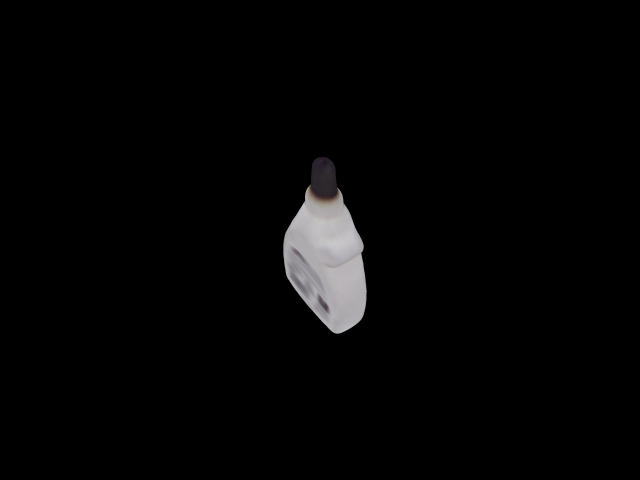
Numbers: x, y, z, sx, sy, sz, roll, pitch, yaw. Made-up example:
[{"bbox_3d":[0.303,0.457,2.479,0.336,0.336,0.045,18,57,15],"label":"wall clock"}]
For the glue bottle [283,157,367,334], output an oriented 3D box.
[{"bbox_3d":[0.004,0.001,0.400,0.037,0.173,0.078,-32,64,-17],"label":"glue bottle"}]
